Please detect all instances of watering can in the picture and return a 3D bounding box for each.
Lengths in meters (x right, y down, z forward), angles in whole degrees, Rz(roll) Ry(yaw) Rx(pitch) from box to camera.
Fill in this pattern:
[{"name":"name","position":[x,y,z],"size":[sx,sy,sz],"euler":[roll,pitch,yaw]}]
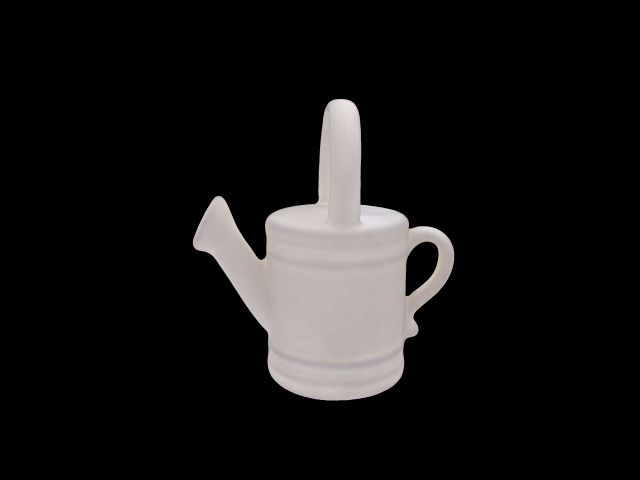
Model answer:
[{"name":"watering can","position":[0.004,0.002,0.398],"size":[0.173,0.194,0.100],"euler":[-6,15,-24]}]
